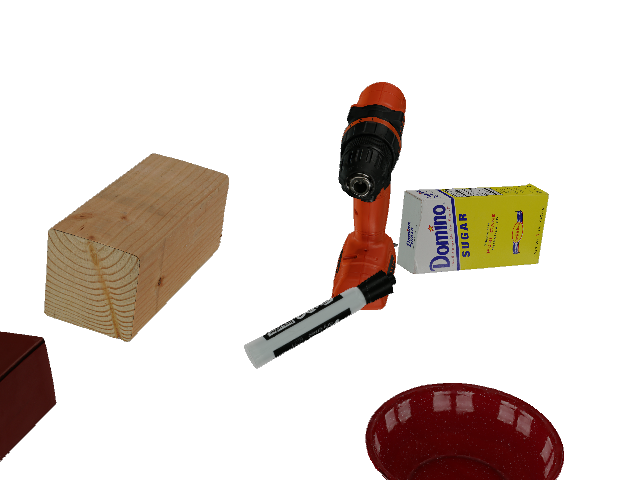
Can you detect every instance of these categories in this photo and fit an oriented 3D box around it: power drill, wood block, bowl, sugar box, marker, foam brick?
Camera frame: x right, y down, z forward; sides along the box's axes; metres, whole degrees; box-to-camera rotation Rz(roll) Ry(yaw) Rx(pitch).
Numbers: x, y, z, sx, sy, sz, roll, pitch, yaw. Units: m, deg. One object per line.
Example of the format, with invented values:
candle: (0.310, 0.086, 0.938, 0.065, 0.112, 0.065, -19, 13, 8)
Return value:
power drill: (0.045, -0.032, 0.980, 0.057, 0.188, 0.184, 9, 32, 7)
wood block: (-0.171, 0.000, 1.023, 0.090, 0.091, 0.205, 17, 27, 11)
bowl: (0.117, 0.186, 0.886, 0.162, 0.055, 0.162, 0, 29, 0)
sugar box: (0.180, -0.014, 1.256, 0.176, 0.093, 0.048, -6, 21, -26)
marker: (0.002, 0.055, 0.768, 0.121, 0.020, 0.020, -28, 7, -13)
foam brick: (-0.214, 0.100, 0.679, 0.053, 0.051, 0.078, 6, 29, 22)
